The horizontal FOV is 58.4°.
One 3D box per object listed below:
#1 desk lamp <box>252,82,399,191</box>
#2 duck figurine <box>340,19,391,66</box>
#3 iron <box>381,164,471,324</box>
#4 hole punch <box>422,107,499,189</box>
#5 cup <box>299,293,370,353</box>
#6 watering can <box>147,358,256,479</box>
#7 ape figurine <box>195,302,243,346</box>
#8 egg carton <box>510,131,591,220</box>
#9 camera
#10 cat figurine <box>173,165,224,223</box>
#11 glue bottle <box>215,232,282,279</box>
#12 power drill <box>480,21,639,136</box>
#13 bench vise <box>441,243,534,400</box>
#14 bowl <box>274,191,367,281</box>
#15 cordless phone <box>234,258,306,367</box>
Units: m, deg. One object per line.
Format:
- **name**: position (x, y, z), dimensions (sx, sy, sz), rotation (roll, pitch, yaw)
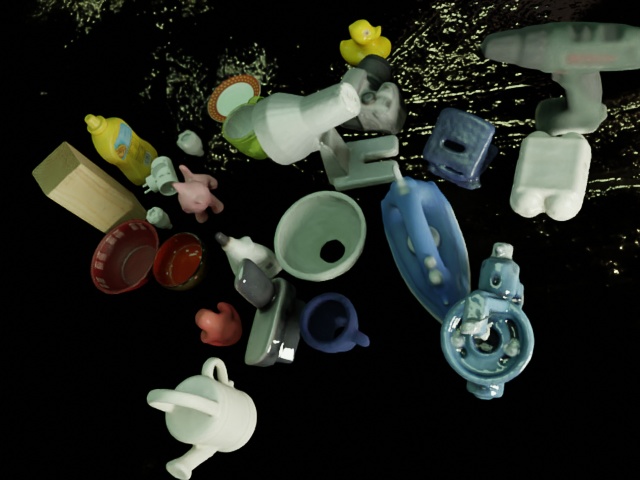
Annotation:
- **desk lamp**: position (0.014, -0.183, 1.000), dimensions (0.202, 0.214, 0.118), rotation (-8, 62, 20)
- **duck figurine**: position (0.085, -0.407, 1.161), dimensions (0.104, 0.086, 0.077), rotation (1, 65, 24)
- **iron**: position (0.163, 0.007, 0.882), dimensions (0.118, 0.142, 0.258), rotation (-22, 58, 12)
- **hole punch**: position (0.235, -0.154, 0.964), dimensions (0.108, 0.091, 0.101), rotation (31, 79, 32)
- **cup**: position (0.036, 0.144, 0.894), dimensions (0.117, 0.095, 0.092), rotation (23, 75, 31)
- **watering can**: position (-0.182, 0.266, 0.866), dimensions (0.100, 0.195, 0.172), rotation (-20, 58, 13)
- **ape figurine**: position (-0.181, 0.144, 0.989), dimensions (0.078, 0.092, 0.076), rotation (-46, 56, -4)
- **egg carton**: position (0.361, -0.102, 0.896), dimensions (0.107, 0.070, 0.150), rotation (7, 68, 26)
- **camera**: position (0.096, -0.286, 1.085), dimensions (0.142, 0.101, 0.137), rotation (16, 72, 29)
- **cat figurine**: position (-0.246, -0.095, 1.124), dimensions (0.067, 0.118, 0.127), rotation (-29, 57, 7)
- **glue bottle**: position (-0.130, 0.028, 0.978), dimensions (0.078, 0.174, 0.037), rotation (-41, 56, 0)
- **power drill**: position (0.375, -0.251, 0.882), dimensions (0.229, 0.209, 0.075), rotation (-3, 64, 22)
- **bench vise**: position (0.215, 0.092, 0.769), dimensions (0.121, 0.220, 0.207), rotation (-11, 61, 18)
- **bowl**: position (0.009, 0.004, 0.990), dimensions (0.167, 0.075, 0.167), rotation (-10, 61, 19)
- **cordless phone**: position (-0.102, 0.117, 0.913), dimensions (0.094, 0.185, 0.147), rotation (0, 65, 23)
